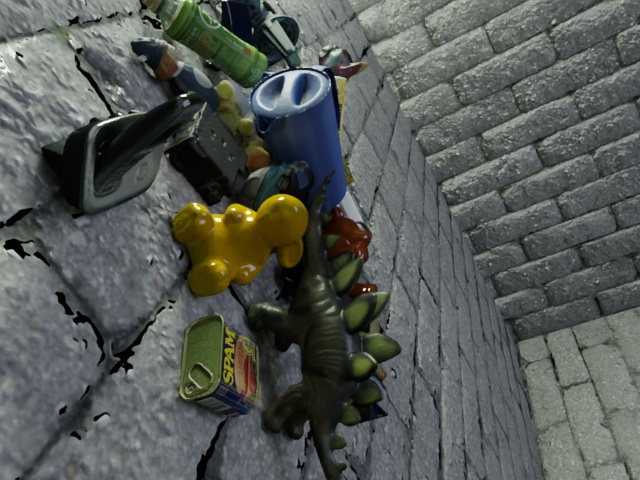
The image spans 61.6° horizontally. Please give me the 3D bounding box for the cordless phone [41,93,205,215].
[{"bbox_3d":[-0.186,-0.112,0.580,0.088,0.184,0.146,59,23,-8],"label":"cordless phone"}]

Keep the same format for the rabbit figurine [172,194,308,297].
[{"bbox_3d":[-0.083,0.000,0.724,0.162,0.173,0.122,16,50,-58],"label":"rabbit figurine"}]

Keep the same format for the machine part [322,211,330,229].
[{"bbox_3d":[-0.002,-0.003,1.073,0.179,0.056,0.179,51,27,-38],"label":"machine part"}]

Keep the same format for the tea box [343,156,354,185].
[{"bbox_3d":[-0.002,-0.132,1.145,0.169,0.098,0.068,-19,87,-67],"label":"tea box"}]

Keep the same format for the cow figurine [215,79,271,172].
[{"bbox_3d":[-0.138,-0.200,0.941,0.167,0.068,0.098,61,16,-18],"label":"cow figurine"}]

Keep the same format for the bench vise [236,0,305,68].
[{"bbox_3d":[-0.105,-0.452,1.164,0.241,0.129,0.223,56,-3,24],"label":"bench vise"}]

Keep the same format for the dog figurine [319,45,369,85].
[{"bbox_3d":[0.019,-0.327,1.225,0.191,0.219,0.108,64,25,-6],"label":"dog figurine"}]

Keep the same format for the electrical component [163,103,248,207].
[{"bbox_3d":[-0.168,-0.136,0.817,0.114,0.058,0.134,54,26,-35],"label":"electrical component"}]

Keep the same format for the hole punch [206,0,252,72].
[{"bbox_3d":[-0.173,-0.386,1.015,0.115,0.092,0.142,65,18,-14],"label":"hole punch"}]

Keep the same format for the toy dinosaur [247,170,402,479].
[{"bbox_3d":[0.005,0.119,0.778,0.105,0.199,0.471,34,40,-59],"label":"toy dinosaur"}]

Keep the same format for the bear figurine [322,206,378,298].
[{"bbox_3d":[0.051,0.022,0.943,0.196,0.132,0.120,-51,133,-54],"label":"bear figurine"}]

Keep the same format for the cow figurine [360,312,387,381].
[{"bbox_3d":[0.081,0.175,1.060,0.127,0.086,0.195,58,27,-25],"label":"cow figurine"}]

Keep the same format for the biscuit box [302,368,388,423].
[{"bbox_3d":[0.047,0.244,0.932,0.202,0.063,0.059,50,28,-35],"label":"biscuit box"}]

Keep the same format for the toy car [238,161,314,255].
[{"bbox_3d":[-0.081,-0.062,0.872,0.103,0.161,0.109,25,27,14],"label":"toy car"}]

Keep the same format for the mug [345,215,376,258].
[{"bbox_3d":[0.069,-0.006,1.188,0.109,0.081,0.107,-41,102,-29],"label":"mug"}]

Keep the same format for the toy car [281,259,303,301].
[{"bbox_3d":[-0.002,0.092,0.970,0.202,0.053,0.089,29,44,-40],"label":"toy car"}]

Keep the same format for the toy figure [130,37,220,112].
[{"bbox_3d":[-0.219,-0.253,0.820,0.064,0.058,0.154,33,-8,47],"label":"toy figure"}]
